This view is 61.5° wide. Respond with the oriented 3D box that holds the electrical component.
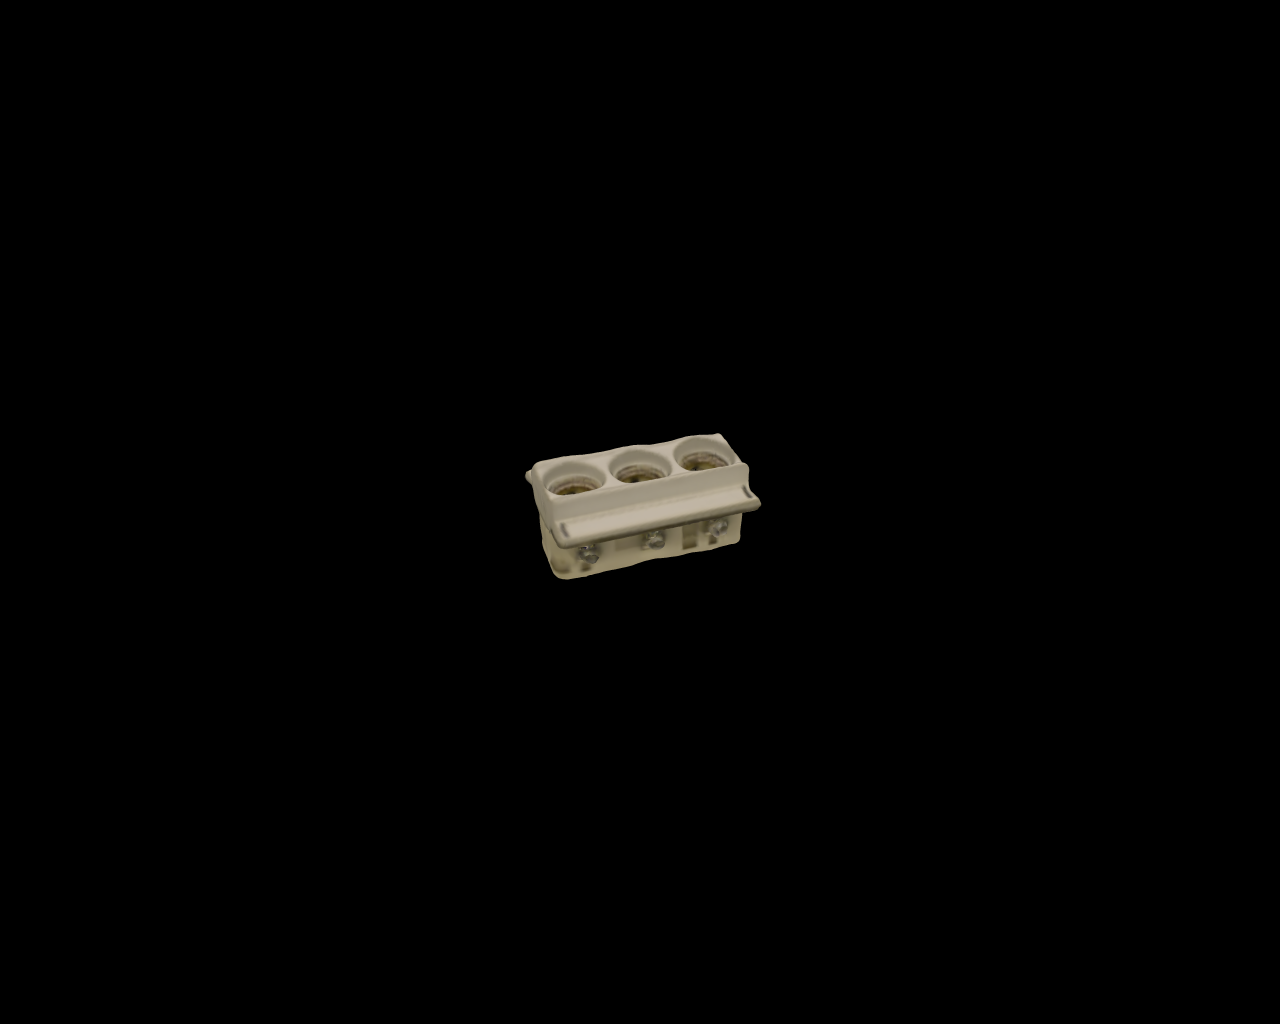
[{"bbox_3d":[0.001,-0.003,0.650,0.121,0.063,0.079,-11,36,-16],"label":"electrical component"}]
